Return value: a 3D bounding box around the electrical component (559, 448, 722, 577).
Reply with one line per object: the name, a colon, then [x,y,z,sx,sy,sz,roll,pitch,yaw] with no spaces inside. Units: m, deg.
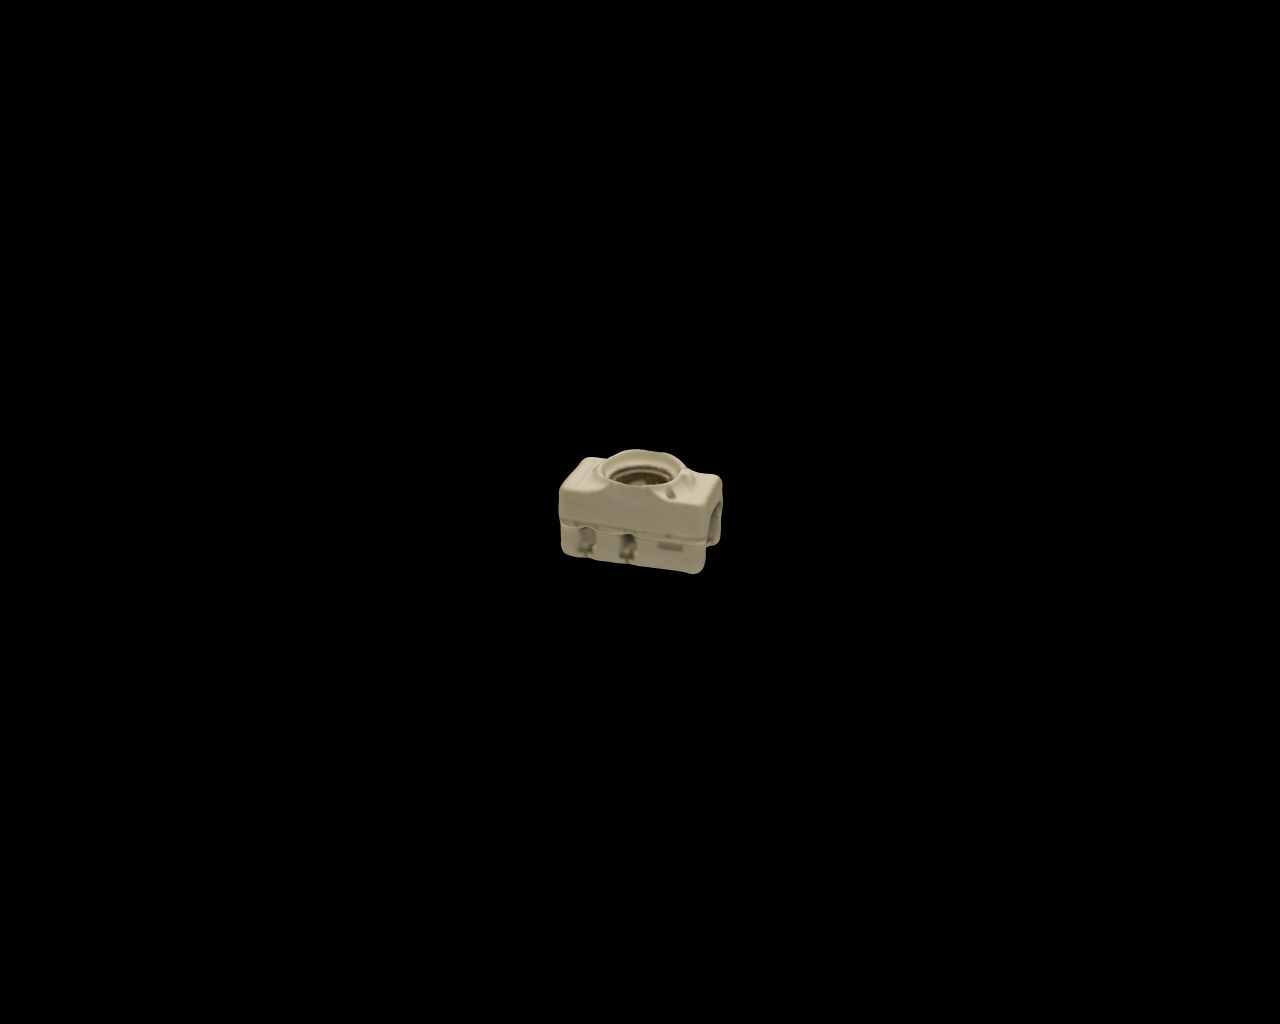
electrical component: [0.001,-0.003,0.650,0.089,0.055,0.050,8,28,16]
